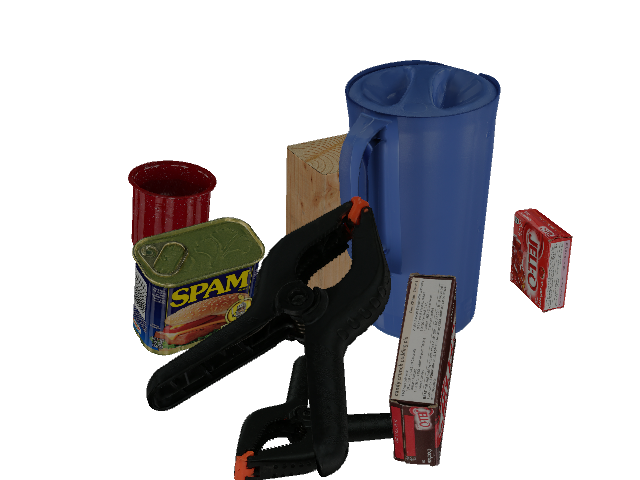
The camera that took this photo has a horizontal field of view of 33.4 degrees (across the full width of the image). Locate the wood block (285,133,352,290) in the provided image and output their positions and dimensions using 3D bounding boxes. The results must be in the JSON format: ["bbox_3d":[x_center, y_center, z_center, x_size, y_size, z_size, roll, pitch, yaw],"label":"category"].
[{"bbox_3d":[0.017,-0.008,1.249,0.090,0.206,0.090,-14,32,-26],"label":"wood block"}]

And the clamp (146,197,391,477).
[{"bbox_3d":[-0.004,0.050,0.597,0.120,0.171,0.039,28,-25,23],"label":"clamp"}]

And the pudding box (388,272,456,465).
[{"bbox_3d":[0.076,0.094,0.781,0.039,0.113,0.090,4,-37,9],"label":"pudding box"}]

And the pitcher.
[{"bbox_3d":[0.084,-0.029,0.967,0.149,0.243,0.145,-5,29,-5],"label":"pitcher"}]

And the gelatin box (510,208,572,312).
[{"bbox_3d":[0.234,0.020,1.143,0.030,0.089,0.073,-11,29,-17],"label":"gelatin box"}]

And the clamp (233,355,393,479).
[{"bbox_3d":[-0.005,0.191,1.080,0.165,0.036,0.209,20,28,26],"label":"clamp"}]

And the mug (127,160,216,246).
[{"bbox_3d":[-0.164,-0.036,1.155,0.093,0.081,0.117,-3,29,-19],"label":"mug"}]

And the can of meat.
[{"bbox_3d":[-0.101,0.038,0.860,0.101,0.084,0.057,-16,48,-28],"label":"can of meat"}]
